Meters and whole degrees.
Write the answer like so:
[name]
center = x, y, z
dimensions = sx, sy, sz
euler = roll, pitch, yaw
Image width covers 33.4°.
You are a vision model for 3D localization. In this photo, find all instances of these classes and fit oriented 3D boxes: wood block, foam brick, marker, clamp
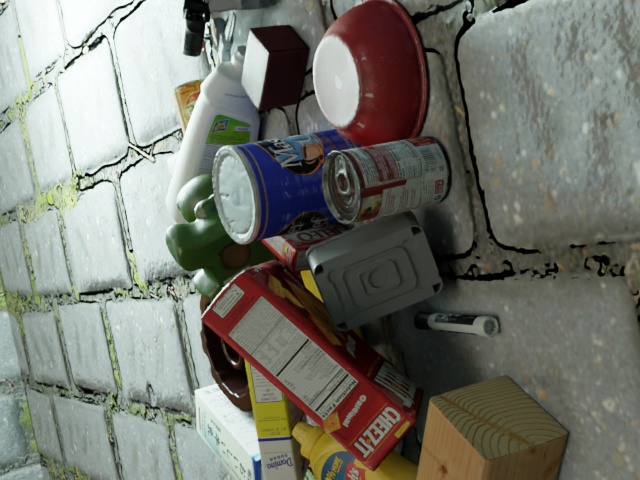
[wood block]
center = 0.145, 0.240, 0.973
dimensions = 0.091, 0.090, 0.206
euler = 46, 139, 48
[foam brick]
center = -0.051, -0.195, 1.205
dimensions = 0.051, 0.052, 0.078
euler = 54, 143, 38
[marker]
center = 0.126, 0.079, 1.017
dimensions = 0.121, 0.020, 0.020
euler = -1, 100, 62
[clamp]
center = -0.153, -0.282, 1.325
dimensions = 0.210, 0.036, 0.164
euler = 114, 164, -62

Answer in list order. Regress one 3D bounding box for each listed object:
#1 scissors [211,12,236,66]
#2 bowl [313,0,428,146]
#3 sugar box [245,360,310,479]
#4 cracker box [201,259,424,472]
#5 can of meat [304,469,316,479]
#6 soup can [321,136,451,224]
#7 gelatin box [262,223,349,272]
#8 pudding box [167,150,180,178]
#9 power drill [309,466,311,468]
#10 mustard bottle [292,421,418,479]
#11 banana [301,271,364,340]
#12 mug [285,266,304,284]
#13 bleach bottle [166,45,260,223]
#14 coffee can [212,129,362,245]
[scissors]
center = -0.116, -0.256, 1.292
dimensions = 0.202, 0.016, 0.096
euler = 110, 150, -67
[bowl]
center = 0.039, -0.158, 1.047
dimensions = 0.162, 0.055, 0.162
euler = 34, 130, 53
[sugar box]
center = -0.047, 0.181, 1.191
dimensions = 0.093, 0.048, 0.176
euler = -53, -41, -74
[cracker box]
center = 0.000, 0.113, 1.041
dimensions = 0.214, 0.072, 0.164
euler = 41, -173, 5
[can of meat]
center = -0.007, 0.329, 1.297
dimensions = 0.102, 0.057, 0.084
euler = 45, 174, 47
[soup can]
center = 0.062, -0.057, 0.992
dimensions = 0.069, 0.102, 0.068
euler = 34, 131, 53
[gelatin box]
center = -0.008, 0.001, 1.162
dimensions = 0.073, 0.089, 0.030
euler = 43, 132, 48
[pudding box]
center = -0.174, -0.074, 1.504
dimensions = 0.090, 0.039, 0.113
euler = -16, 88, 62
[power drill]
center = 0.035, 0.218, 1.207
dimensions = 0.185, 0.057, 0.188
euler = 34, 129, 50
[mustard bottle]
center = 0.050, 0.248, 1.113
dimensions = 0.192, 0.058, 0.096
euler = 31, 132, 23
[banana]
center = 0.012, 0.060, 1.204
dimensions = 0.070, 0.037, 0.198
euler = 105, 147, -49
[mug]
center = -0.048, 0.078, 1.287
dimensions = 0.082, 0.093, 0.117
euler = 131, 153, -63
[bleach bottle]
center = -0.116, -0.128, 1.327
dimensions = 0.068, 0.102, 0.251
euler = 61, 140, 39
[coffee can]
center = -0.029, -0.059, 1.121
dimensions = 0.103, 0.140, 0.103
euler = 34, 130, 53
